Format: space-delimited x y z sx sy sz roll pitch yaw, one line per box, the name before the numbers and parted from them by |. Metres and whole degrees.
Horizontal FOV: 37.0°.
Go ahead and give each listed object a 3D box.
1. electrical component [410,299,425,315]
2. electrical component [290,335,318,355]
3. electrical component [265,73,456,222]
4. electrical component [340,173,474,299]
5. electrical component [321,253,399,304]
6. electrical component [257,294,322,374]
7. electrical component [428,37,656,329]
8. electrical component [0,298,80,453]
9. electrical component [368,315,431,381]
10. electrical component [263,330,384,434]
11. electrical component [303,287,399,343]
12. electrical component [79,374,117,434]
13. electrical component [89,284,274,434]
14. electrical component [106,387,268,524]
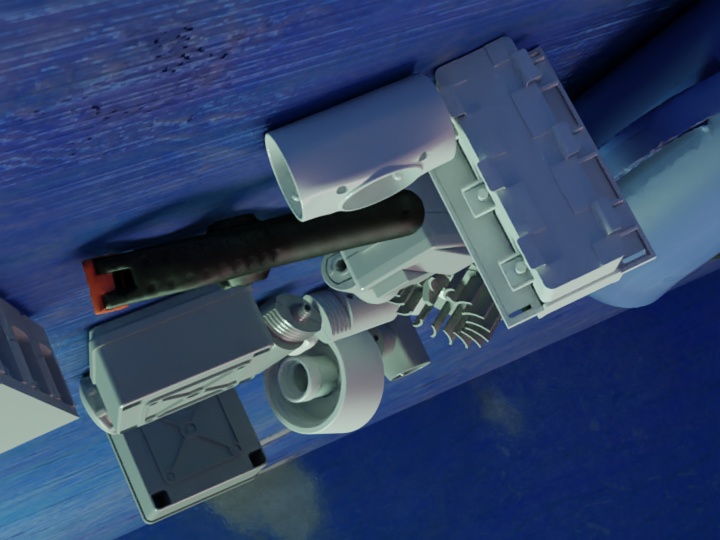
electrical component | 0.053 0.006 0.916 0.044 0.044 0.065 -21 163 -24
electrical component | -0.059 0.057 0.913 0.035 0.035 0.061 -19 169 -32
electrical component | -0.002 -0.052 0.509 0.077 0.044 0.079 -23 170 -11
electrical component | 0.028 -0.022 0.671 0.062 0.061 0.096 -31 168 27
electrical component | 0.000 0.000 0.767 0.044 0.044 0.065 -29 164 18
electrical component | -0.064 0.045 0.823 0.043 0.043 0.081 -13 164 -48
electrical component | 0.080 -0.045 0.518 0.079 0.121 0.063 -26 166 1
electrical component | -0.201 0.053 0.509 0.089 0.061 0.150 -24 169 -8
electrical component | 0.021 0.065 1.015 0.043 0.077 0.079 -34 166 38
electrical component | -0.039 0.094 0.957 0.108 0.108 0.060 -33 161 34
electrical component | -0.012 0.032 0.879 0.081 0.043 0.043 -17 166 -37
electrical component | -0.170 0.087 0.786 0.062 0.048 0.048 -32 169 -3
electrical component | -0.122 0.058 0.722 0.109 0.056 0.108 -22 168 -19
electrical component | -0.152 0.144 0.922 0.109 0.108 0.056 -20 165 -27
